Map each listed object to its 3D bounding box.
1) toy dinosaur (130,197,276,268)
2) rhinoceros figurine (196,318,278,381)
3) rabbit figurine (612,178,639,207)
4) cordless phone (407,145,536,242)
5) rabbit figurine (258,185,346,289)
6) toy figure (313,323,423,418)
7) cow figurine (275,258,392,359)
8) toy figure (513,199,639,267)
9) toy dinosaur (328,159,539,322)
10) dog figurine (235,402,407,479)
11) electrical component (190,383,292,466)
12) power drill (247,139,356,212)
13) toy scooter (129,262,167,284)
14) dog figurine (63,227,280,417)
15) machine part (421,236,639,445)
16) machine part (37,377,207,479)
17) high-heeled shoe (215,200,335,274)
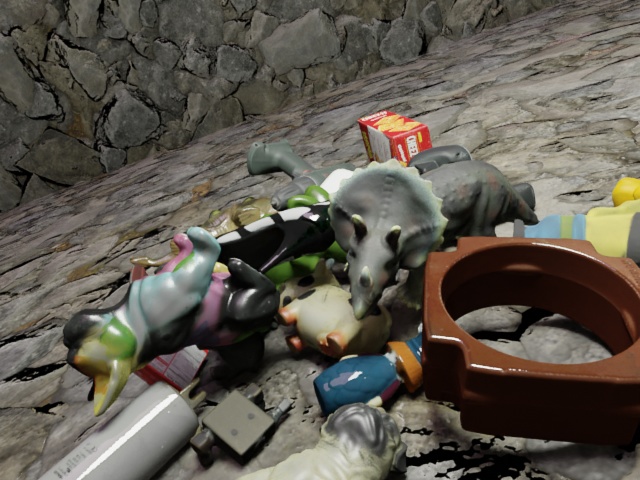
[{"bbox_3d":[-0.143,-0.032,1.070,0.472,0.105,0.199,-17,19,-8],"label":"toy dinosaur"},{"bbox_3d":[-0.112,0.112,0.750,0.112,0.073,0.190,-19,23,4],"label":"rhinoceros figurine"},{"bbox_3d":[0.437,-0.094,0.652,0.122,0.173,0.162,-11,20,11],"label":"rabbit figurine"},{"bbox_3d":[0.237,-0.081,0.818,0.184,0.146,0.089,-15,11,-4],"label":"cordless phone"},{"bbox_3d":[-0.002,-0.002,0.820,0.170,0.159,0.121,-10,16,22],"label":"rabbit figurine"},{"bbox_3d":[0.070,0.138,0.567,0.154,0.064,0.057,-19,-16,-11],"label":"toy figure"},{"bbox_3d":[0.011,0.089,0.689,0.127,0.085,0.195,-30,28,-30],"label":"cow figurine"},{"bbox_3d":[0.320,0.010,0.630,0.180,0.082,0.089,-1,47,22],"label":"toy figure"},{"bbox_3d":[0.158,-0.032,0.658,0.405,0.192,0.131,-24,53,-29],"label":"toy dinosaur"},{"bbox_3d":[-0.030,0.213,0.451,0.173,0.121,0.190,-3,13,27],"label":"dog figurine"},{"bbox_3d":[-0.089,0.199,0.579,0.078,0.045,0.102,26,45,21],"label":"electrical component"},{"bbox_3d":[-0.052,-0.126,1.027,0.232,0.085,0.208,-17,32,-39],"label":"power drill"},{"bbox_3d":[-0.273,0.075,0.930,0.184,0.075,0.135,-27,45,-7],"label":"toy scooter"},{"bbox_3d":[-0.169,0.104,0.609,0.219,0.191,0.109,-57,24,-17],"label":"dog figurine"},{"bbox_3d":[0.197,0.082,0.499,0.201,0.087,0.201,1,31,11],"label":"machine part"},{"bbox_3d":[-0.212,0.229,0.558,0.079,0.079,0.243,3,30,43],"label":"machine part"},{"bbox_3d":[-0.064,-0.006,0.740,0.145,0.086,0.249,-41,20,-20],"label":"high-heeled shoe"}]
